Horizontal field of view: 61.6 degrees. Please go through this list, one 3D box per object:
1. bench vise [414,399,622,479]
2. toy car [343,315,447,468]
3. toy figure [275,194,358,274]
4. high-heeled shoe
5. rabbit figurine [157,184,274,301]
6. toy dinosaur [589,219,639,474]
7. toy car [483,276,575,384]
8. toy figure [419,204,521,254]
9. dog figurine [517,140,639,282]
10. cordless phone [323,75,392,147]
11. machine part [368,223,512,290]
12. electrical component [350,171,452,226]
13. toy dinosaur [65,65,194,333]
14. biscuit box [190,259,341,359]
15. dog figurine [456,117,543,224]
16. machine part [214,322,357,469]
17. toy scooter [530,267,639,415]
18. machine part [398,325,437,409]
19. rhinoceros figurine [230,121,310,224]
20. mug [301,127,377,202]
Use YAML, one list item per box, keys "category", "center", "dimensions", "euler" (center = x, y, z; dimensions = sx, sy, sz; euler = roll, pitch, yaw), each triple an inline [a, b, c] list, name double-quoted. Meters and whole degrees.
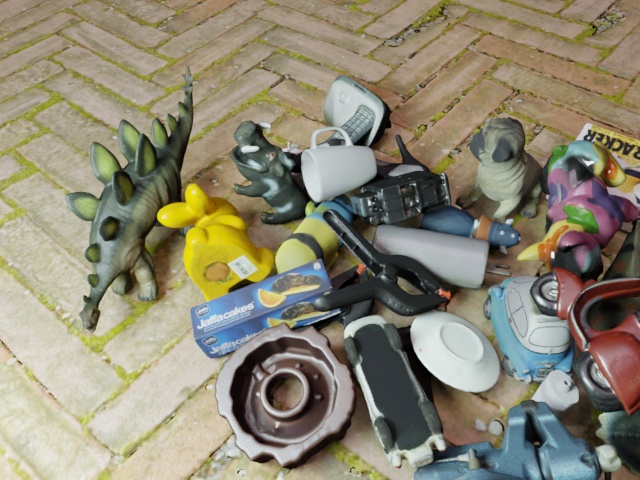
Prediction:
- category: "bench vise"
  center: [0.213, 0.290, 0.555]
  dimensions: [0.224, 0.128, 0.241]
  euler: [-5, 33, 9]
- category: "toy car"
  center: [0.086, 0.179, 0.661]
  dimensions: [0.073, 0.056, 0.202]
  euler: [-18, 48, -5]
- category: "toy figure"
  center: [-0.005, -0.004, 0.838]
  dimensions: [0.082, 0.089, 0.180]
  euler: [22, 57, 28]
- category: "high-heeled shoe"
  center: [0.070, -0.099, 0.916]
  dimensions: [0.249, 0.086, 0.145]
  euler: [-14, 78, -9]
- category: "rabbit figurine"
  center: [-0.166, -0.008, 0.818]
  dimensions: [0.122, 0.162, 0.173]
  euler: [-38, 32, 18]
- category: "toy dinosaur"
  center: [0.417, 0.138, 0.692]
  dimensions: [0.192, 0.131, 0.405]
  euler: [-5, 44, -2]
- category: "toy car"
  center: [0.290, 0.106, 0.726]
  dimensions: [0.109, 0.102, 0.162]
  euler: [0, 49, 4]
- category: "toy figure"
  center: [0.239, -0.018, 0.856]
  dimensions: [0.155, 0.064, 0.058]
  euler: [17, 13, 14]
- category: "dog figurine"
  center: [0.360, -0.038, 0.775]
  dimensions: [0.219, 0.108, 0.191]
  euler: [-24, 90, -40]
- category: "cordless phone"
  center: [0.032, -0.210, 1.021]
  dimensions: [0.184, 0.088, 0.147]
  euler: [-42, 59, -5]
- category: "machine part"
  center: [0.164, 0.023, 0.816]
  dimensions: [0.243, 0.079, 0.079]
  euler: [10, 52, 12]
- category: "electrical component"
  center: [0.118, -0.065, 0.830]
  dimensions: [0.134, 0.058, 0.115]
  euler: [-16, 10, -11]
- category: "toy dinosaur"
  center: [-0.268, -0.076, 0.833]
  dimensions: [0.105, 0.198, 0.471]
  euler: [2, 52, 15]
- category: "biscuit box"
  center: [-0.077, 0.097, 0.751]
  dimensions: [0.203, 0.059, 0.063]
  euler: [-21, 45, -1]
- category: "dog figurine"
  center: [0.313, -0.128, 0.859]
  dimensions: [0.121, 0.190, 0.172]
  euler: [33, 58, 26]
- category: "machine part"
  center: [-0.042, 0.196, 0.683]
  dimensions: [0.179, 0.056, 0.179]
  euler: [-4, 60, 6]
- category: "toy scooter"
  center: [0.340, 0.097, 0.613]
  dimensions: [0.135, 0.075, 0.184]
  euler: [-27, 56, 14]
- category: "machine part"
  center: [0.122, 0.174, 0.720]
  dimensions: [0.084, 0.039, 0.139]
  euler: [0, 49, -4]
- category: "rhinoceros figurine"
  center: [-0.082, -0.104, 0.865]
  dimensions: [0.112, 0.190, 0.073]
  euler: [-3, 45, 36]
- category: "mug"
  center: [0.031, -0.123, 0.843]
  dimensions: [0.107, 0.109, 0.081]
  euler: [-14, 10, -19]
